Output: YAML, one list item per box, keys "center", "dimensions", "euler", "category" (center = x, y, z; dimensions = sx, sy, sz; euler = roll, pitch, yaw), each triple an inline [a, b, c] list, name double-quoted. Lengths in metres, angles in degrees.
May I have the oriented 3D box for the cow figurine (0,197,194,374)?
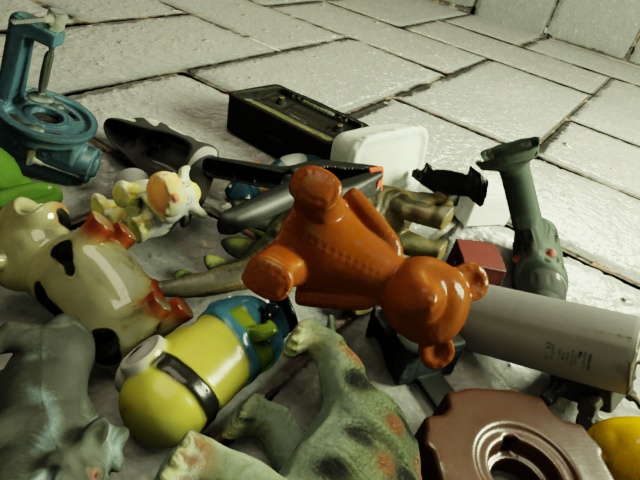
- center: [-0.226, 0.037, 0.494]
  dimensions: [0.127, 0.085, 0.195]
  euler: [-42, 78, -4]
  category: "cow figurine"

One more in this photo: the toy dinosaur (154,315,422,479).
- center: [0.009, 0.174, 0.377]
  dimensions: [0.192, 0.131, 0.405]
  euler: [39, 30, 8]
  category: "toy dinosaur"

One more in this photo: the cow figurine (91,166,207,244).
- center: [-0.174, -0.036, 0.588]
  dimensions: [0.167, 0.068, 0.098]
  euler: [-12, 4, 44]
  category: "cow figurine"

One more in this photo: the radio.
- center: [-0.036, -0.188, 0.908]
  dimensions: [0.230, 0.073, 0.131]
  euler: [32, 39, 26]
  category: "radio"

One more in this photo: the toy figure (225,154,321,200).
- center: [-0.066, -0.091, 0.777]
  dimensions: [0.154, 0.057, 0.064]
  euler: [-16, 15, -32]
  category: "toy figure"

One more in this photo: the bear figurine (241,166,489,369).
- center: [0.050, 0.033, 0.470]
  dimensions: [0.196, 0.120, 0.132]
  euler: [31, 3, 7]
  category: "bear figurine"

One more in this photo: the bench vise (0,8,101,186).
- center: [-0.368, -0.176, 0.655]
  dimensions: [0.224, 0.240, 0.129]
  euler: [27, 30, -7]
  category: "bench vise"

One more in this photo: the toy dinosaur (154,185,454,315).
- center: [-0.001, -0.002, 0.638]
  dimensions: [0.471, 0.104, 0.199]
  euler: [-20, 39, -38]
  category: "toy dinosaur"

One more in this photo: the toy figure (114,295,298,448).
- center: [-0.090, 0.103, 0.469]
  dimensions: [0.089, 0.082, 0.180]
  euler: [33, 37, 30]
  category: "toy figure"

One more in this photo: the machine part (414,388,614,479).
- center: [0.159, 0.198, 0.435]
  dimensions: [0.179, 0.056, 0.179]
  euler: [10, 33, -7]
  category: "machine part"

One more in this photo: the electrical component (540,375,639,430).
- center: [0.281, 0.156, 0.549]
  dimensions: [0.078, 0.045, 0.102]
  euler: [4, 19, 42]
  category: "electrical component"

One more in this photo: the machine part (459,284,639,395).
- center: [0.226, 0.095, 0.543]
  dimensions: [0.244, 0.079, 0.079]
  euler: [13, 29, 34]
  category: "machine part"

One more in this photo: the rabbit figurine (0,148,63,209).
- center: [-0.359, -0.031, 0.545]
  dimensions: [0.159, 0.121, 0.170]
  euler: [20, 13, -29]
  category: "rabbit figurine"

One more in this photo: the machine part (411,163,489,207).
- center: [0.189, -0.078, 0.768]
  dimensions: [0.084, 0.039, 0.139]
  euler: [37, -4, -18]
  category: "machine part"

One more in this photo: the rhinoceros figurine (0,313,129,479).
- center: [-0.194, 0.142, 0.378]
  dimensions: [0.112, 0.073, 0.190]
  euler: [-6, 48, -20]
  category: "rhinoceros figurine"

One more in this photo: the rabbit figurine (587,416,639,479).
- center: [0.312, 0.200, 0.437]
  dimensions: [0.162, 0.121, 0.173]
  euler: [-8, 23, -31]
  category: "rabbit figurine"

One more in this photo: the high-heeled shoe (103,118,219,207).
- center: [-0.220, -0.113, 0.714]
  dimensions: [0.145, 0.086, 0.249]
  euler: [20, 12, -23]
  category: "high-heeled shoe"

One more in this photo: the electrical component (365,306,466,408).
- center: [0.104, 0.115, 0.544]
  dimensions: [0.075, 0.047, 0.119]
  euler: [-4, 36, -23]
  category: "electrical component"

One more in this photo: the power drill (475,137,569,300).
- center: [0.257, -0.015, 0.660]
  dimensions: [0.086, 0.207, 0.232]
  euler: [-19, 13, 28]
  category: "power drill"
